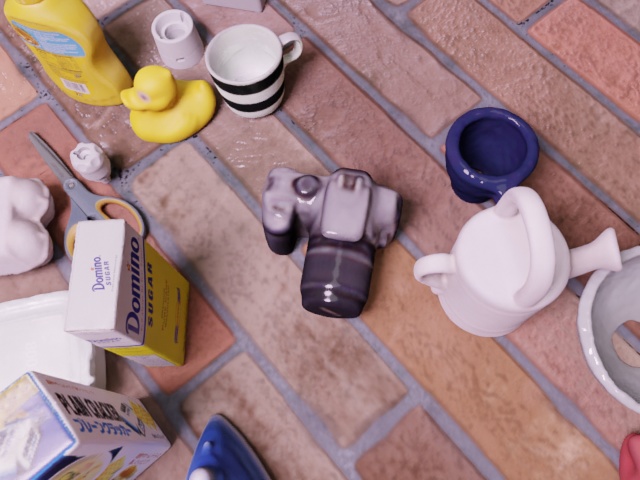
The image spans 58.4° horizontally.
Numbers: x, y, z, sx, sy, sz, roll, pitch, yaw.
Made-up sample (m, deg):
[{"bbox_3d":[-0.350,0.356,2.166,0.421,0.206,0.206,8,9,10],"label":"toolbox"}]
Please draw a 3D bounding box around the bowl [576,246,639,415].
[{"bbox_3d":[0.319,0.093,0.545,0.167,0.075,0.167,-1,70,2],"label":"bowl"}]

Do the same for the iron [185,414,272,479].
[{"bbox_3d":[-0.078,0.267,0.458,0.118,0.141,0.258,-13,70,-3],"label":"iron"}]

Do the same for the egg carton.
[{"bbox_3d":[-0.359,-0.010,0.608,0.150,0.069,0.107,-8,70,-1],"label":"egg carton"}]

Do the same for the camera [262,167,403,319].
[{"bbox_3d":[0.005,0.002,0.575,0.143,0.101,0.137,8,70,5],"label":"camera"}]

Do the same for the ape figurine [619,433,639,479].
[{"bbox_3d":[0.306,0.201,0.496,0.076,0.092,0.077,-40,73,-12],"label":"ape figurine"}]

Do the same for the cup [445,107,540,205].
[{"bbox_3d":[0.174,-0.065,0.597,0.091,0.095,0.117,-12,70,-2],"label":"cup"}]

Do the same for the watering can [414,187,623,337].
[{"bbox_3d":[0.176,0.017,0.514,0.173,0.194,0.101,-24,71,-7],"label":"watering can"}]

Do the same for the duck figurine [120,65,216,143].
[{"bbox_3d":[-0.174,-0.164,0.649,0.104,0.086,0.077,-20,70,-5],"label":"duck figurine"}]
